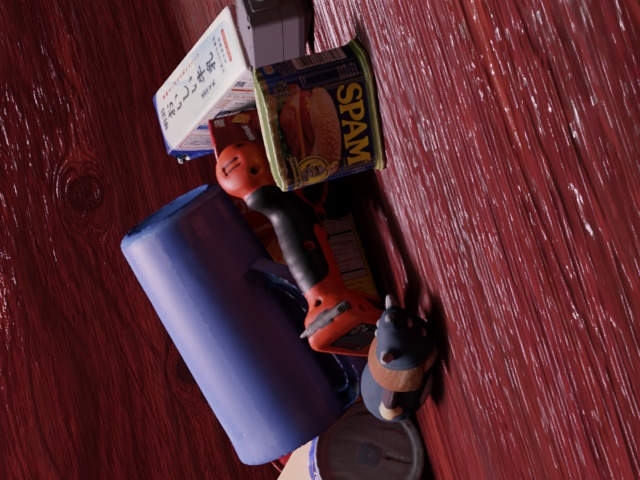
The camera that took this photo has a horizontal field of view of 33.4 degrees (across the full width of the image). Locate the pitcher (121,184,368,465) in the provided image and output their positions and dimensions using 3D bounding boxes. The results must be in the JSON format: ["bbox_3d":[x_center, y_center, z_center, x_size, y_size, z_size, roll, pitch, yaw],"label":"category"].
[{"bbox_3d":[-0.069,0.071,0.978,0.243,0.149,0.145,59,177,-11],"label":"pitcher"}]

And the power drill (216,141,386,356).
[{"bbox_3d":[0.004,0.007,0.909,0.184,0.057,0.188,13,-137,-56],"label":"power drill"}]

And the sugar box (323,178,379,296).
[{"bbox_3d":[0.023,0.033,1.043,0.093,0.048,0.176,90,162,-65],"label":"sugar box"}]

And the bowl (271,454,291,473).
[{"bbox_3d":[0.016,0.302,1.421,0.055,0.162,0.162,-63,11,1],"label":"bowl"}]

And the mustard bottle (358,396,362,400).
[{"bbox_3d":[0.002,0.193,1.337,0.191,0.096,0.058,64,-151,-6],"label":"mustard bottle"}]

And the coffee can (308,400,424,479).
[{"bbox_3d":[0.042,0.216,1.055,0.140,0.102,0.103,104,150,-76],"label":"coffee can"}]

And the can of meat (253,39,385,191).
[{"bbox_3d":[-0.002,-0.093,0.817,0.057,0.084,0.102,-115,12,-55],"label":"can of meat"}]

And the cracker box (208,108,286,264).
[{"bbox_3d":[-0.053,-0.008,1.115,0.164,0.072,0.214,-111,7,-57],"label":"cracker box"}]

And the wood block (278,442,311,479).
[{"bbox_3d":[0.005,0.303,1.226,0.206,0.090,0.091,-64,33,33],"label":"wood block"}]
